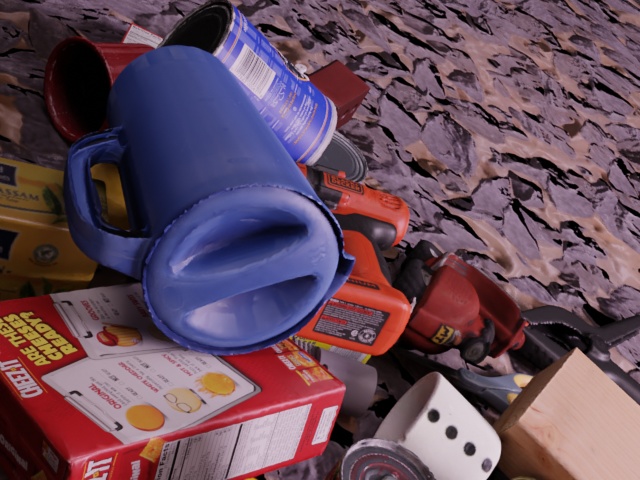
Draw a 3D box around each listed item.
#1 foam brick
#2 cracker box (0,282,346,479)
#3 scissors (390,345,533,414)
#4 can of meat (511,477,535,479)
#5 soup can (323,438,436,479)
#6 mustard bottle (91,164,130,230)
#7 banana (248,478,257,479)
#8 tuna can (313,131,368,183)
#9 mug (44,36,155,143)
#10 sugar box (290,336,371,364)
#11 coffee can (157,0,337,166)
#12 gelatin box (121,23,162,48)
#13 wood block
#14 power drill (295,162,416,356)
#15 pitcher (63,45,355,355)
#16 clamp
[{"bbox_3d":[0.007,-0.148,1.136,0.051,0.053,0.078,40,38,8],"label":"foam brick"},{"bbox_3d":[-0.117,0.099,0.716,0.213,0.072,0.164,-8,34,-41],"label":"cracker box"},{"bbox_3d":[0.142,0.122,0.961,0.202,0.016,0.096,30,24,11],"label":"scissors"},{"bbox_3d":[0.166,0.245,0.810,0.102,0.058,0.083,39,39,7],"label":"can of meat"},{"bbox_3d":[0.020,0.176,0.642,0.068,0.102,0.068,20,38,-17],"label":"soup can"},{"bbox_3d":[-0.111,-0.002,0.876,0.192,0.058,0.096,45,40,15],"label":"mustard bottle"},{"bbox_3d":[-0.110,0.188,0.686,0.197,0.037,0.069,-28,85,-49],"label":"banana"},{"bbox_3d":[0.003,-0.075,1.065,0.086,0.034,0.086,20,39,-18],"label":"tuna can"},{"bbox_3d":[-0.193,-0.135,0.952,0.117,0.093,0.081,12,16,37],"label":"mug"},{"bbox_3d":[-0.006,0.028,0.933,0.093,0.048,0.176,17,41,-21],"label":"sugar box"},{"bbox_3d":[-0.067,-0.125,0.929,0.140,0.103,0.103,41,29,-35],"label":"coffee can"},{"bbox_3d":[-0.166,-0.166,1.044,0.073,0.030,0.089,24,37,-11],"label":"gelatin box"},{"bbox_3d":[0.241,0.199,0.858,0.206,0.090,0.090,43,63,6],"label":"wood block"},{"bbox_3d":[-0.006,0.001,0.853,0.184,0.057,0.187,14,34,-15],"label":"power drill"},{"bbox_3d":[-0.091,-0.044,0.755,0.149,0.145,0.243,56,3,-40],"label":"pitcher"},{"bbox_3d":[0.269,0.108,1.058,0.209,0.036,0.164,23,37,-15],"label":"clamp"}]
